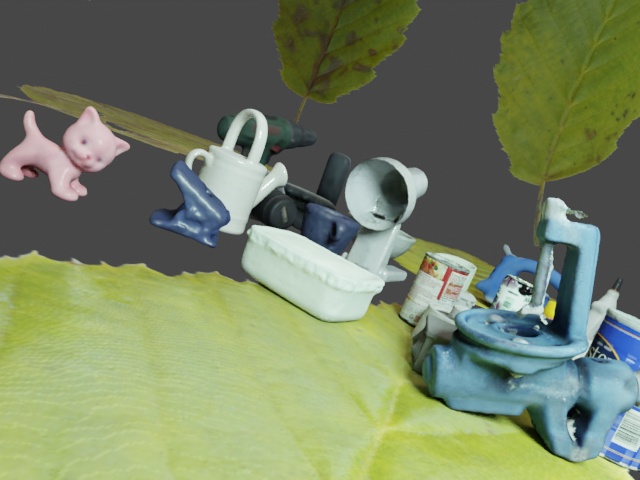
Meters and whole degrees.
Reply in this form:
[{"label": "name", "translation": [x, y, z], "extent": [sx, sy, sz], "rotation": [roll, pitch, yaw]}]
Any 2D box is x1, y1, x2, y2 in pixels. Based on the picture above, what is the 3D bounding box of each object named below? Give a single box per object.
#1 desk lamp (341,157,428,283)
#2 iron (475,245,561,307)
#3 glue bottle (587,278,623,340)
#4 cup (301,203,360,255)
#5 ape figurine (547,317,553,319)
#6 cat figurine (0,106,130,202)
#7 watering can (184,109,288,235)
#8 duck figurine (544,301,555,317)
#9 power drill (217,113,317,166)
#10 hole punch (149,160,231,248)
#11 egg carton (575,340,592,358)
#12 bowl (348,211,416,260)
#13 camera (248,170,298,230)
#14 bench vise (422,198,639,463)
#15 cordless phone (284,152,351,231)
[{"label": "desk lamp", "translation": [0.116, -0.038, 1.029], "extent": [0.117, 0.213, 0.204], "rotation": [27, 9, 25]}, {"label": "iron", "translation": [0.480, 0.120, 1.246], "extent": [0.257, 0.141, 0.119], "rotation": [26, 9, 22]}, {"label": "glue bottle", "translation": [0.535, 0.150, 1.094], "extent": [0.078, 0.173, 0.037], "rotation": [17, 10, -35]}, {"label": "cup", "translation": [0.008, 0.003, 0.894], "extent": [0.092, 0.095, 0.117], "rotation": [20, 9, -17]}, {"label": "ape figurine", "translation": [0.287, 0.146, 0.750], "extent": [0.075, 0.092, 0.078], "rotation": [30, 11, 39]}, {"label": "cat figurine", "translation": [-0.312, -0.115, 0.713], "extent": [0.128, 0.118, 0.067], "rotation": [21, 9, -10]}, {"label": "watering can", "translation": [-0.132, -0.115, 0.923], "extent": [0.100, 0.194, 0.173], "rotation": [27, 9, 26]}, {"label": "duck figurine", "translation": [0.432, 0.156, 1.084], "extent": [0.104, 0.086, 0.078], "rotation": [28, 10, 32]}, {"label": "power drill", "translation": [-0.124, -0.162, 1.187], "extent": [0.231, 0.208, 0.075], "rotation": [14, 12, -46]}, {"label": "hole punch", "translation": [-0.168, -0.051, 0.782], "extent": [0.101, 0.091, 0.108], "rotation": [21, 9, -13]}, {"label": "egg carton", "translation": [0.421, 0.198, 0.853], "extent": [0.151, 0.069, 0.107], "rotation": [17, 10, -36]}, {"label": "bowl", "translation": [0.129, -0.001, 1.304], "extent": [0.167, 0.075, 0.167], "rotation": [22, 8, -3]}, {"label": "camera", "translation": [-0.110, -0.081, 1.087], "extent": [0.144, 0.101, 0.136], "rotation": [16, 11, -39]}, {"label": "bench vise", "translation": [0.227, 0.082, 0.551], "extent": [0.208, 0.220, 0.121], "rotation": [20, 9, -20]}, {"label": "cordless phone", "translation": [-0.018, -0.114, 1.247], "extent": [0.147, 0.185, 0.094], "rotation": [24, 9, 9]}]
